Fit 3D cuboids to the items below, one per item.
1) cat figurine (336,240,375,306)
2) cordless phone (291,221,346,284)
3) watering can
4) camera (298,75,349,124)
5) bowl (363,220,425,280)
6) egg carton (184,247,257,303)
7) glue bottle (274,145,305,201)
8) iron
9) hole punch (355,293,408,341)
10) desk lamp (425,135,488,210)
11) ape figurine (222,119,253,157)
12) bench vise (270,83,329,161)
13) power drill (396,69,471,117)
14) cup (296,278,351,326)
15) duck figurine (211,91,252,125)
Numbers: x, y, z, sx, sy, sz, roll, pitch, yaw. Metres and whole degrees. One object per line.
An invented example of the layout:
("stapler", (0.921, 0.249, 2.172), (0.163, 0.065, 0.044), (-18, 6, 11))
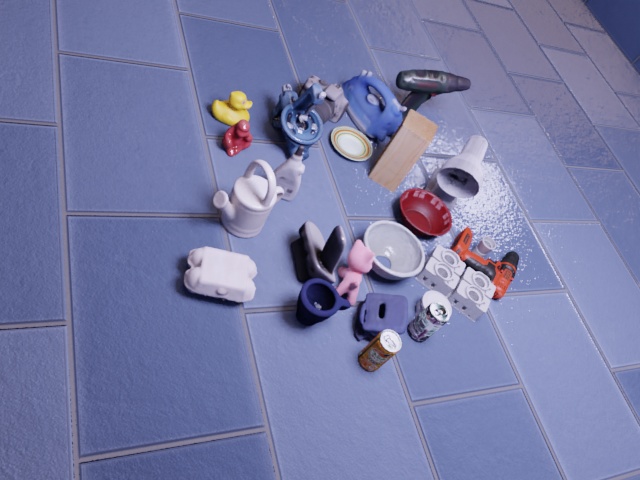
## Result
("cat figurine", (0.085, 0.068, 1.322), (0.067, 0.117, 0.128), (24, 48, -9))
("cordless phone", (0.012, 0.005, 1.286), (0.094, 0.185, 0.147), (-2, 57, -28))
("watering can", (-0.152, -0.094, 1.269), (0.101, 0.194, 0.173), (41, 48, 6))
("camera", (-0.002, -0.394, 1.639), (0.143, 0.100, 0.137), (36, 47, 1))
("bowl", (0.170, 0.038, 1.419), (0.168, 0.074, 0.167), (14, 51, -18))
("egg carton", (-0.206, 0.075, 1.197), (0.151, 0.069, 0.107), (13, 51, -19))
("glue bottle", (-0.071, -0.167, 1.381), (0.078, 0.173, 0.037), (21, 49, -11))
("iron", (0.157, -0.423, 1.716), (0.119, 0.141, 0.258), (-22, 68, -37))
("hole punch", (0.138, 0.173, 1.288), (0.101, 0.091, 0.108), (21, 49, -12))
("desk lamp", (0.383, -0.184, 1.604), (0.118, 0.213, 0.203), (32, 47, -2))
("ape figurine", (-0.204, -0.266, 1.442), (0.078, 0.092, 0.076), (5, 54, -24))
("bench vise", (-0.060, -0.342, 1.488), (0.122, 0.219, 0.207), (-23, 68, -38))
("power drill", (0.321, -0.440, 1.769), (0.230, 0.208, 0.075), (7, 53, -23))
("cup", (-0.002, 0.145, 1.234), (0.118, 0.095, 0.091), (13, 51, -19))
("duck figurine", (-0.227, -0.354, 1.501), (0.105, 0.086, 0.077), (10, 52, -20))
